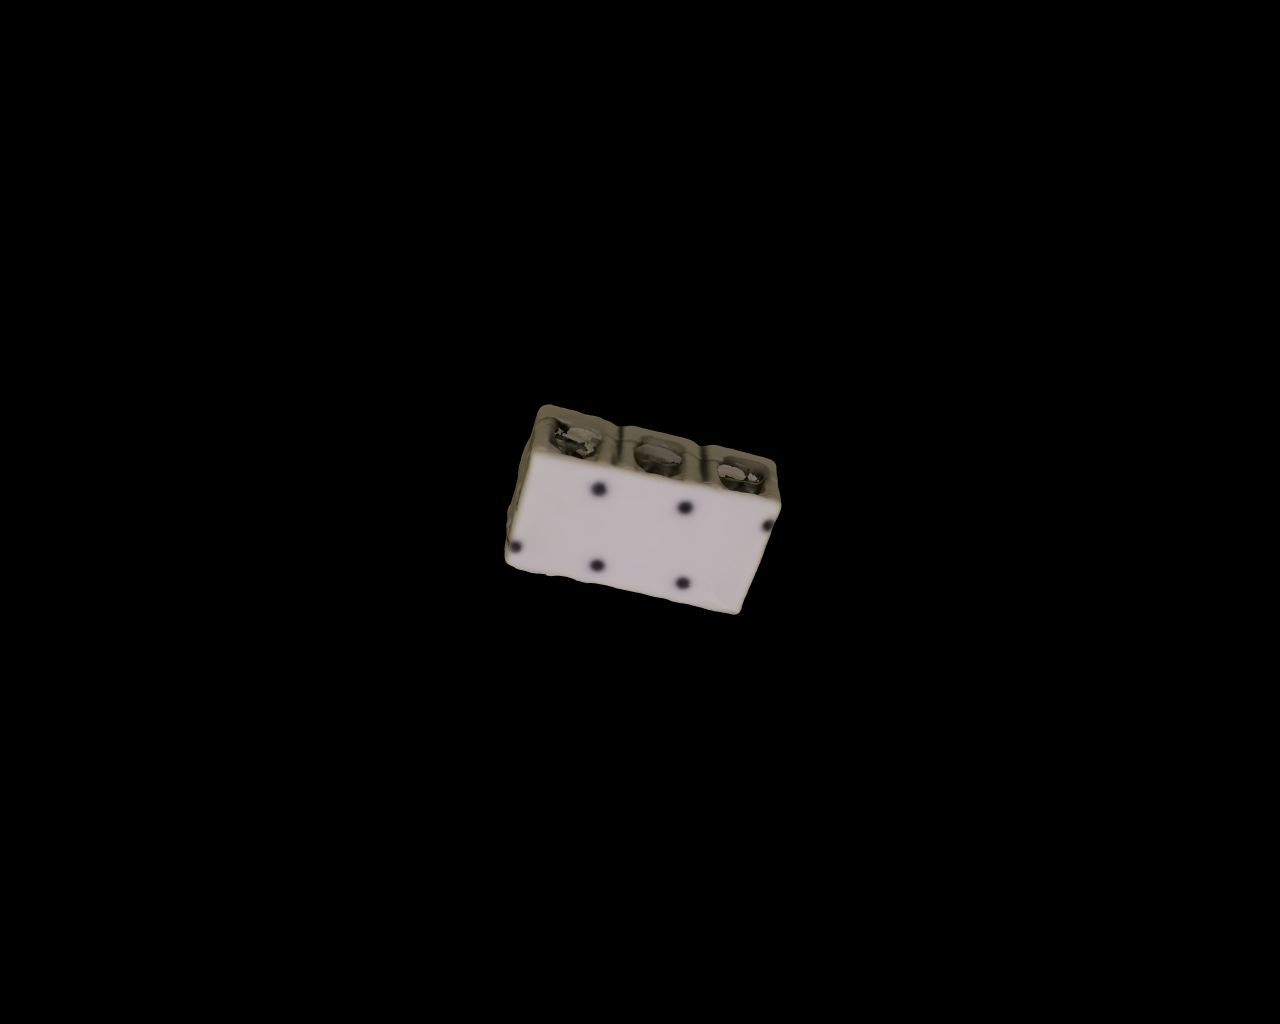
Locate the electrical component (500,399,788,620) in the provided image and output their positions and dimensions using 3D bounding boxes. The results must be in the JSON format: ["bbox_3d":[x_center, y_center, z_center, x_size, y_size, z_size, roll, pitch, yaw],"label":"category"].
[{"bbox_3d":[0.001,-0.003,0.650,0.150,0.089,0.062,14,33,-9],"label":"electrical component"}]
